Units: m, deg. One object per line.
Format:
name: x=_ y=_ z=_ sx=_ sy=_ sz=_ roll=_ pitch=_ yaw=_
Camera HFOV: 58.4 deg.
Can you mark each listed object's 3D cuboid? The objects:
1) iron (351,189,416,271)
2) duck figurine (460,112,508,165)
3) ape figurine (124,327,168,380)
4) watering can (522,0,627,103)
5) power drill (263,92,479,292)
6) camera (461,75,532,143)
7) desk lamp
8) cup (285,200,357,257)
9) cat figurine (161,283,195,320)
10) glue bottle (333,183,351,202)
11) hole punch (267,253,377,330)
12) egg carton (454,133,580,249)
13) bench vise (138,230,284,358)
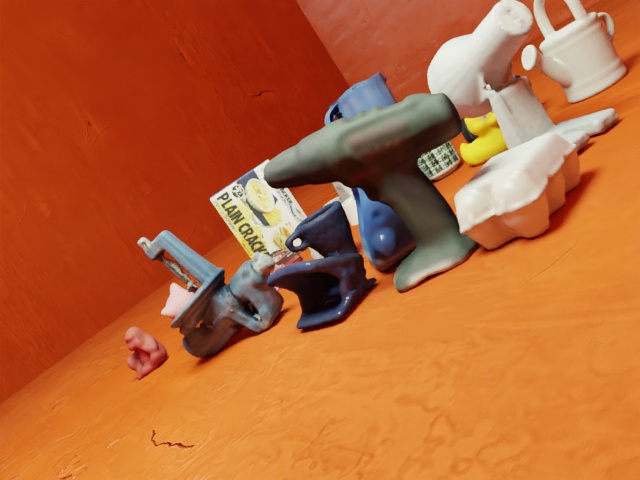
iron: x=0.083 y=-0.052 z=0.831 sx=0.118 sy=0.141 sz=0.258 roll=-34 pitch=9 yaw=-3
duck figurine: x=0.285 y=-0.187 z=1.002 sx=0.104 sy=0.086 sz=0.078 roll=-26 pitch=12 yaw=38
ape figurine: x=-0.345 y=0.211 z=1.112 sx=0.077 sy=0.092 sz=0.076 roll=-25 pitch=13 yaw=41
watering can: x=0.421 y=-0.337 z=0.967 sx=0.173 sy=0.194 sz=0.100 roll=-40 pitch=11 yaw=-32
power drill: x=0.074 y=-0.052 z=0.654 sx=0.229 sy=0.208 sz=0.076 roll=-30 pitch=10 yaw=20
camera: x=0.338 y=-0.250 z=1.098 sx=0.136 sy=0.101 sz=0.143 roll=-28 pitch=11 yaw=33
desk lamp: x=0.268 y=-0.215 z=0.805 sx=0.118 sy=0.213 sz=0.203 roll=-37 pitch=10 yaw=-18
cup: x=0.009 y=0.003 z=0.950 sx=0.118 sy=0.095 sz=0.091 roll=-37 pitch=10 yaw=-16
cat figurine: x=-0.240 y=0.125 z=1.113 sx=0.128 sy=0.118 sz=0.067 roll=-37 pitch=10 yaw=-19
glue bottle: x=0.048 y=-0.142 z=1.315 sx=0.037 sy=0.173 sz=0.078 roll=-36 pitch=10 yaw=-13
hole punch: x=0.000 y=0.052 z=0.743 sx=0.108 sy=0.091 sz=0.101 roll=-23 pitch=14 yaw=48
egg carton: x=0.214 y=-0.055 z=0.620 sx=0.107 sy=0.069 sz=0.151 roll=-23 pitch=14 yaw=49
bench vise: x=-0.171 y=0.058 z=0.899 sx=0.207 sy=0.220 sz=0.121 roll=-33 pitch=10 yaw=4
